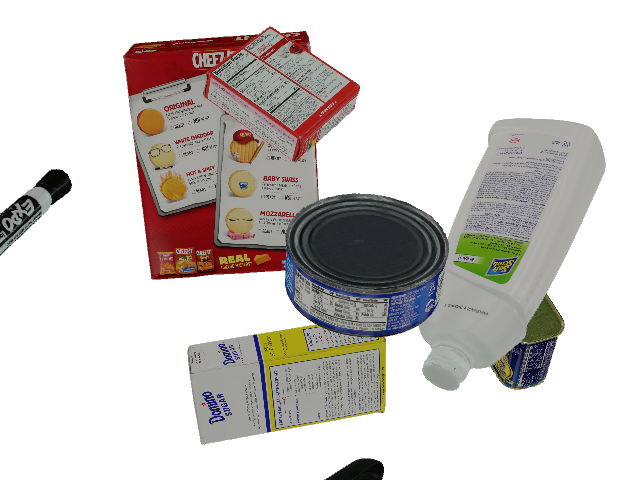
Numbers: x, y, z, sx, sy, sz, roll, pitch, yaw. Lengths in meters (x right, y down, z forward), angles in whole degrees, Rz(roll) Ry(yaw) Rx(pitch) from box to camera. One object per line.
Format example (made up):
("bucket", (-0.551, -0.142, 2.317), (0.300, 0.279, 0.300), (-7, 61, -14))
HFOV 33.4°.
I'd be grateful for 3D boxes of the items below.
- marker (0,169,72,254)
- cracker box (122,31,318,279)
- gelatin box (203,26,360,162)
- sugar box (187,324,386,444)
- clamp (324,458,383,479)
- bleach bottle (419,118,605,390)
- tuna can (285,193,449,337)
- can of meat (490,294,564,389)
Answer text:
("marker", (-0.188, -0.012, 0.654), (0.020, 0.020, 0.121), (0, 30, 21))
("cracker box", (-0.084, -0.077, 0.983), (0.164, 0.214, 0.072), (-4, 21, -1))
("gelatin box", (-0.028, -0.107, 0.774), (0.089, 0.030, 0.073), (35, 55, 15))
("sugar box", (-0.029, 0.126, 0.973), (0.176, 0.093, 0.048), (-7, 36, -6))
("clamp", (-0.044, 0.195, 0.643), (0.210, 0.036, 0.164), (-4, 28, 2))
("bleach bottle", (0.137, 0.009, 0.834), (0.103, 0.250, 0.068), (6, -41, 36))
("tuna can", (0.024, 0.012, 0.566), (0.086, 0.034, 0.086), (2, 36, -2))
("can of meat", (0.192, 0.086, 1.062), (0.057, 0.102, 0.084), (-14, -41, -14))
